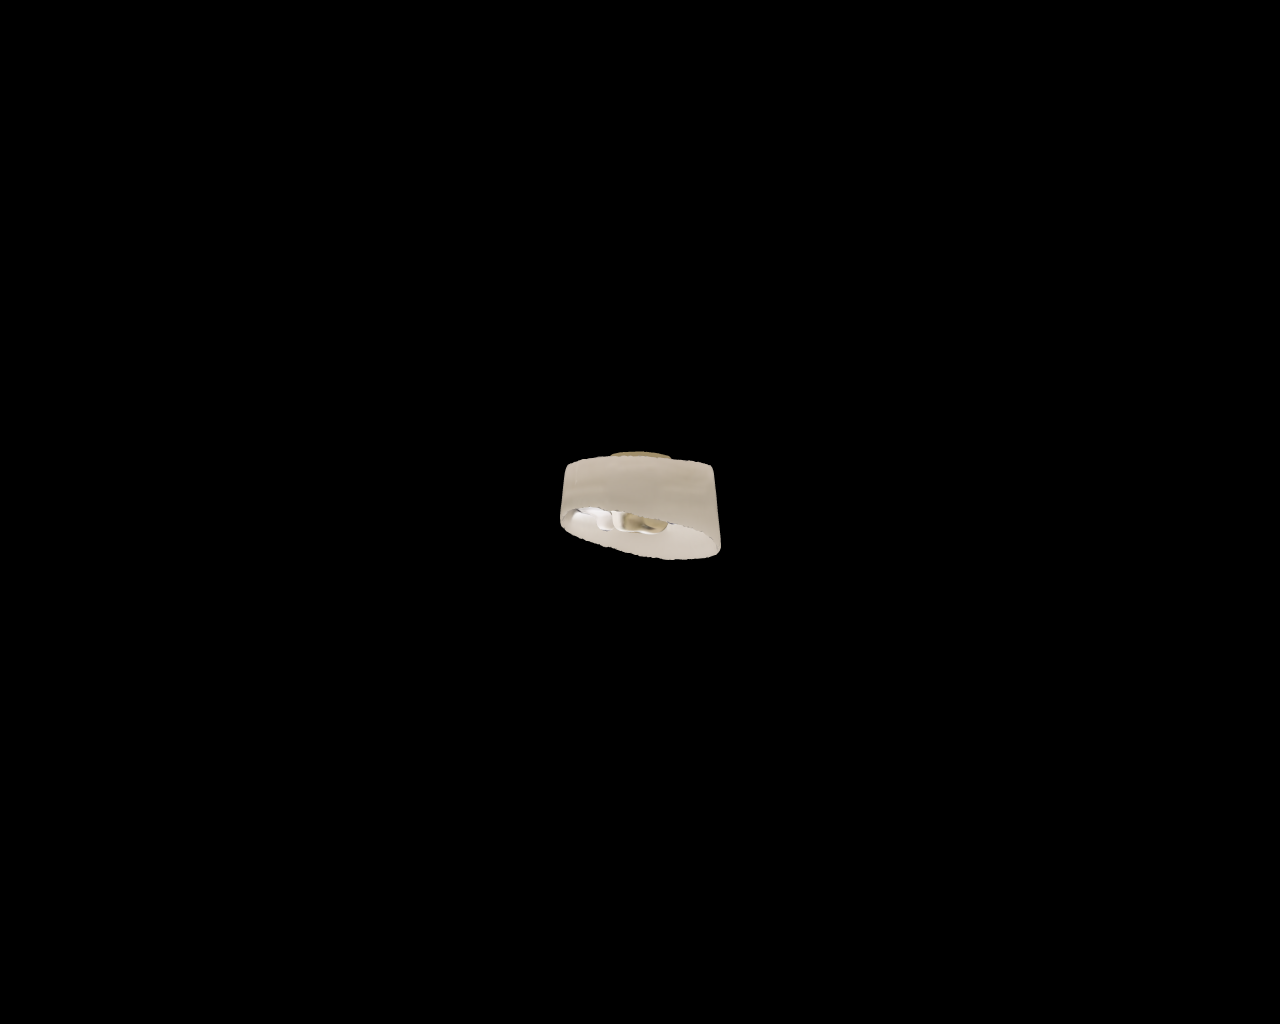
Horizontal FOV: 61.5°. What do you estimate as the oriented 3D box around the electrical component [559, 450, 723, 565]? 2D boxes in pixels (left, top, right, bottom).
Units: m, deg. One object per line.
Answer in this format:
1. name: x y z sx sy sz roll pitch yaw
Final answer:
1. electrical component: 0.001 -0.003 0.650 0.099 0.064 0.099 0 -7 0
